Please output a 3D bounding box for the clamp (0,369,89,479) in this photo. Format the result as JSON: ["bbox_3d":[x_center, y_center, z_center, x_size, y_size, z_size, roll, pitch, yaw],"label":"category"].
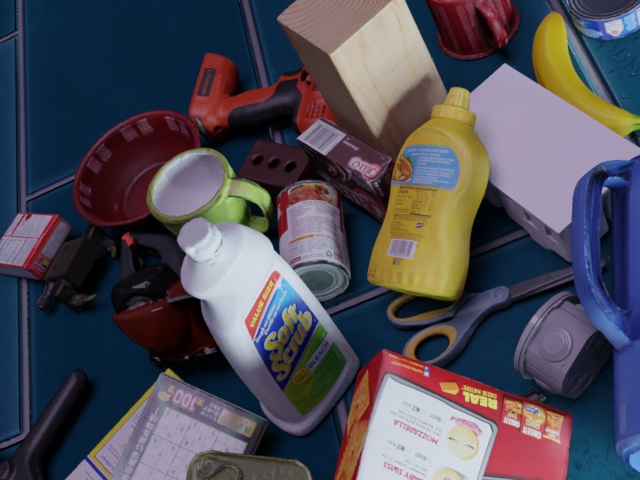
[{"bbox_3d":[-0.317,0.233,1.060,0.165,0.036,0.210,-11,53,21],"label":"clamp"}]

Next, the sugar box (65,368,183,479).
[{"bbox_3d":[-0.166,0.216,0.988,0.176,0.048,0.093,-48,54,-8],"label":"sugar box"}]

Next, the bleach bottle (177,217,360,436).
[{"bbox_3d":[-0.053,0.068,0.898,0.068,0.250,0.102,31,75,39],"label":"bleach bottle"}]

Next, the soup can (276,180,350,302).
[{"bbox_3d":[-0.007,0.001,1.046,0.069,0.068,0.102,-17,52,16],"label":"soup can"}]

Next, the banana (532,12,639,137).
[{"bbox_3d":[0.251,-0.155,1.048,0.069,0.037,0.198,-19,50,-10],"label":"banana"}]

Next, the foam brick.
[{"bbox_3d":[-0.038,-0.066,1.120,0.078,0.051,0.053,13,64,34],"label":"foam brick"}]

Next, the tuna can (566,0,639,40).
[{"bbox_3d":[0.296,-0.245,1.088,0.086,0.033,0.086,-14,52,18],"label":"tuna can"}]

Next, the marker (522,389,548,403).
[{"bbox_3d":[0.135,0.159,0.891,0.121,0.020,0.020,-30,49,4],"label":"marker"}]

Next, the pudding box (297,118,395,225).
[{"bbox_3d":[0.038,-0.063,1.054,0.039,0.090,0.114,-44,48,-10],"label":"pudding box"}]

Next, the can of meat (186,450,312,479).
[{"bbox_3d":[-0.060,0.216,0.886,0.102,0.084,0.057,7,65,-1],"label":"can of meat"}]

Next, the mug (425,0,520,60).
[{"bbox_3d":[0.162,-0.245,1.125,0.093,0.081,0.117,-31,49,4],"label":"mug"}]

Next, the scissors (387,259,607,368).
[{"bbox_3d":[0.153,0.068,0.947,0.202,0.016,0.096,-8,52,24],"label":"scissors"}]

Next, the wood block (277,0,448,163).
[{"bbox_3d":[0.055,-0.155,1.034,0.090,0.206,0.091,-42,48,-6],"label":"wood block"}]

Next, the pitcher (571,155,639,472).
[{"bbox_3d":[0.276,0.054,0.817,0.149,0.145,0.242,-3,59,25],"label":"pitcher"}]

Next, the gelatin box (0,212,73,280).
[{"bbox_3d":[-0.334,0.007,1.227,0.089,0.030,0.073,4,58,44],"label":"gelatin box"}]

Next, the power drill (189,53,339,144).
[{"bbox_3d":[-0.046,-0.182,1.204,0.188,0.057,0.184,-4,56,25],"label":"power drill"}]

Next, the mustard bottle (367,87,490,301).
[{"bbox_3d":[0.105,-0.045,0.964,0.096,0.058,0.191,8,83,51],"label":"mustard bottle"}]

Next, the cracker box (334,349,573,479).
[{"bbox_3d":[0.090,0.210,0.794,0.164,0.072,0.213,20,61,-8],"label":"cracker box"}]

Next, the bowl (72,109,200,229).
[{"bbox_3d":[-0.195,-0.068,1.200,0.162,0.055,0.162,-14,52,18],"label":"bowl"}]

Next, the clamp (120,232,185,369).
[{"bbox_3d":[-0.164,0.055,1.109,0.120,0.039,0.172,-46,50,-13],"label":"clamp"}]
